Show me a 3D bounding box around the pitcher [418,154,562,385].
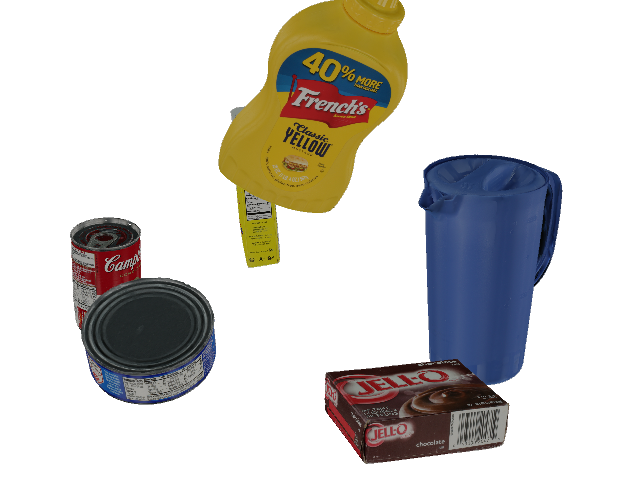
[{"bbox_3d":[0.187,0.031,1.191,0.149,0.243,0.145,4,24,12],"label":"pitcher"}]

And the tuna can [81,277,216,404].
[{"bbox_3d":[-0.111,0.065,0.699,0.086,0.034,0.086,0,42,0],"label":"tuna can"}]

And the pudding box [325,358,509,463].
[{"bbox_3d":[0.069,0.124,0.788,0.113,0.039,0.090,-2,17,-18],"label":"pudding box"}]

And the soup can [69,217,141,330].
[{"bbox_3d":[-0.212,0.037,1.060,0.068,0.102,0.068,2,26,-1],"label":"soup can"}]

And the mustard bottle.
[{"bbox_3d":[0.006,-0.107,0.744,0.096,0.192,0.058,22,38,-14],"label":"mustard bottle"}]

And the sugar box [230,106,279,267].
[{"bbox_3d":[-0.080,-0.066,1.289,0.048,0.176,0.093,-9,25,-5],"label":"sugar box"}]
